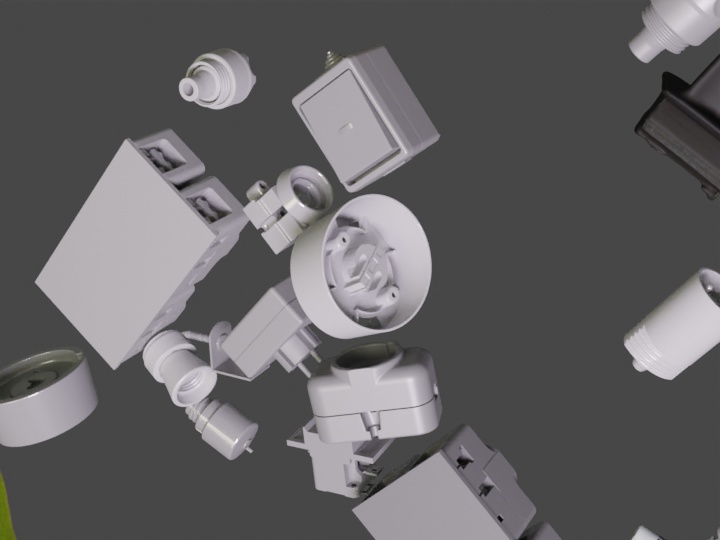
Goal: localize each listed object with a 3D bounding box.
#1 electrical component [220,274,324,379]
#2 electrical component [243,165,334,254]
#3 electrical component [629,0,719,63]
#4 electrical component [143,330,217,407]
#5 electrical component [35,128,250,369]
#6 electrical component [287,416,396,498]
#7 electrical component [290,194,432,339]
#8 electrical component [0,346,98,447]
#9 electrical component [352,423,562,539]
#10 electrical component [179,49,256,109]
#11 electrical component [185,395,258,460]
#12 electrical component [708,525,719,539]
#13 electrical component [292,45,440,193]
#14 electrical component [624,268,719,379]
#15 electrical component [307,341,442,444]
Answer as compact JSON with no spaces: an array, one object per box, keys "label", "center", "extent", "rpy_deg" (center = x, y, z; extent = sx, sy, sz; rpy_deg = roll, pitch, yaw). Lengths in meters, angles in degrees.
[{"label":"electrical component","center":[-0.056,0.057,0.872],"extent":[0.075,0.047,0.083],"rpy_deg":[47,125,5]},{"label":"electrical component","center":[-0.052,-0.049,0.828],"extent":[0.066,0.048,0.055],"rpy_deg":[53,133,1]},{"label":"electrical component","center":[0.190,-0.151,0.645],"extent":[0.043,0.043,0.062],"rpy_deg":[50,127,4]},{"label":"electrical component","center":[-0.158,0.085,0.937],"extent":[0.055,0.045,0.045],"rpy_deg":[44,127,33]},{"label":"electrical component","center":[-0.183,-0.018,0.908],"extent":[0.105,0.060,0.186],"rpy_deg":[47,125,6]},{"label":"electrical component","center":[-0.014,0.151,0.890],"extent":[0.081,0.042,0.063],"rpy_deg":[8,115,28]},{"label":"electrical component","center":[0.000,0.000,0.788],"extent":[0.064,0.099,0.099],"rpy_deg":[-22,98,41]},{"label":"electrical component","center":[-0.299,0.124,1.008],"extent":[0.108,0.108,0.060],"rpy_deg":[-4,114,32]},{"label":"electrical component","center":[0.099,0.224,0.842],"extent":[0.186,0.060,0.105],"rpy_deg":[51,125,3]},{"label":"electrical component","center":[-0.111,-0.142,0.813],"extent":[0.043,0.062,0.043],"rpy_deg":[12,115,26]},{"label":"electrical component","center":[-0.126,0.133,0.949],"extent":[0.078,0.040,0.040],"rpy_deg":[35,123,14]},{"label":"electrical component","center":[0.273,0.174,0.732],"extent":[0.078,0.040,0.040],"rpy_deg":[-38,88,36]},{"label":"electrical component","center":[-0.001,-0.112,0.762],"extent":[0.062,0.061,0.096],"rpy_deg":[-31,93,36]},{"label":"electrical component","center":[0.211,0.040,0.711],"extent":[0.043,0.043,0.081],"rpy_deg":[45,125,7]},{"label":"electrical component","center":[0.011,0.093,0.832],"extent":[0.095,0.053,0.059],"rpy_deg":[-8,106,14]}]
